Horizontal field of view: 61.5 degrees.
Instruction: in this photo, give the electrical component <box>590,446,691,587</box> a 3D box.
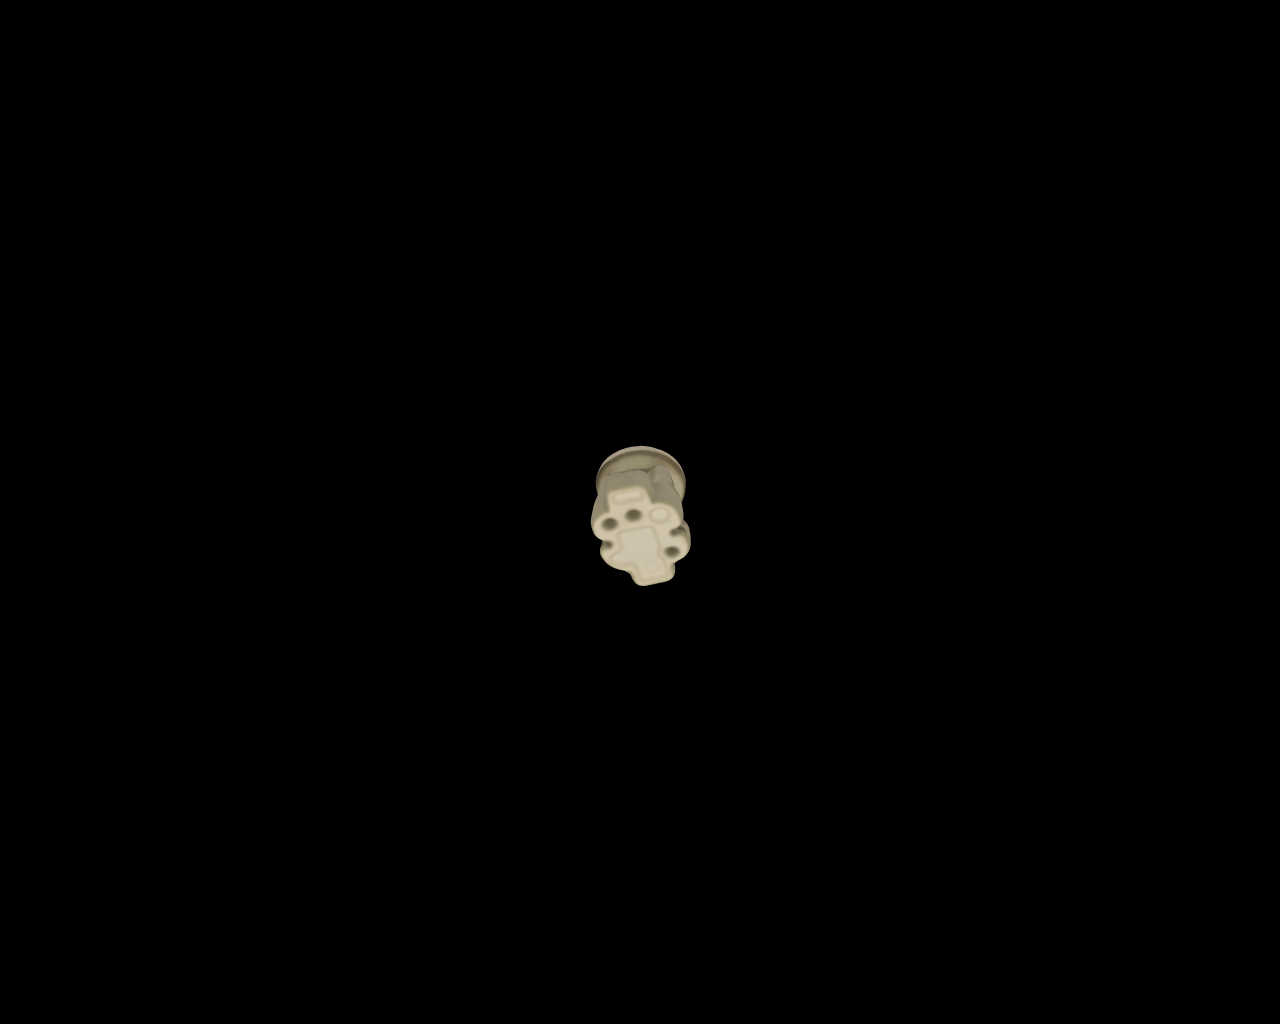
[{"bbox_3d":[0.001,-0.003,0.650,0.058,0.078,0.057,-11,39,9],"label":"electrical component"}]
